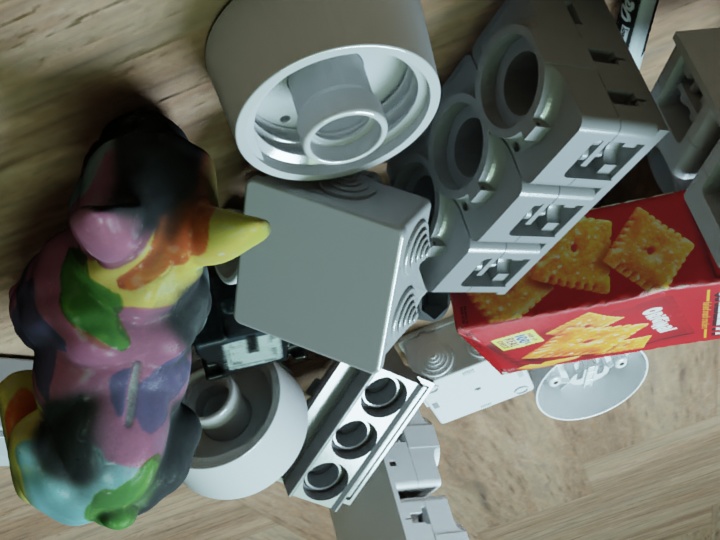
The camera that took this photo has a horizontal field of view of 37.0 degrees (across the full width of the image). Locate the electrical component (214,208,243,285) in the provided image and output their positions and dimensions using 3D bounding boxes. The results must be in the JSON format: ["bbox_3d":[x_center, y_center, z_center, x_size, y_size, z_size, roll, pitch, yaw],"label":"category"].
[{"bbox_3d":[-0.049,-0.014,0.636,0.065,0.044,0.044,-1,148,-32],"label":"electrical component"}]

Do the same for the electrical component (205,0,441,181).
[{"bbox_3d":[-0.014,-0.085,0.507,0.108,0.060,0.108,-13,152,-7],"label":"electrical component"}]

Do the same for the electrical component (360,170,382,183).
[{"bbox_3d":[-0.019,-0.036,0.615,0.062,0.048,0.048,9,147,-6],"label":"electrical component"}]

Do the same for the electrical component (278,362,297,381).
[{"bbox_3d":[-0.084,0.099,0.824,0.065,0.044,0.044,-28,150,30],"label":"electrical component"}]

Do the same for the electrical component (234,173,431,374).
[{"bbox_3d":[-0.014,-0.005,0.571,0.048,0.100,0.099,-45,149,-55],"label":"electrical component"}]

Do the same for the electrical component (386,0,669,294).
[{"bbox_3d":[0.076,-0.063,0.566,0.062,0.089,0.150,1,147,-30],"label":"electrical component"}]

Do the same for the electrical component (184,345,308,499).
[{"bbox_3d":[-0.096,0.098,0.749,0.108,0.108,0.060,-20,146,5],"label":"electrical component"}]

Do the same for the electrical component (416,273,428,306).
[{"bbox_3d":[0.000,0.000,0.681,0.074,0.052,0.138,22,139,-15],"label":"electrical component"}]

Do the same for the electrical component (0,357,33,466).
[{"bbox_3d":[-0.243,0.097,0.710,0.096,0.061,0.062,9,142,-40],"label":"electrical component"}]

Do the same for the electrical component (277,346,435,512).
[{"bbox_3d":[-0.012,0.112,0.814,0.079,0.063,0.121,25,108,-28],"label":"electrical component"}]

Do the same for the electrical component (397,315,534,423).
[{"bbox_3d":[0.088,0.076,0.863,0.100,0.048,0.099,-22,147,7],"label":"electrical component"}]

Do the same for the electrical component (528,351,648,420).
[{"bbox_3d":[0.189,0.078,0.907,0.099,0.064,0.099,-13,152,-7],"label":"electrical component"}]

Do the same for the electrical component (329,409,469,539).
[{"bbox_3d":[0.029,0.210,0.929,0.060,0.186,0.105,2,147,-31],"label":"electrical component"}]

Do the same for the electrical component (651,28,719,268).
[{"bbox_3d":[0.247,-0.065,0.528,0.186,0.105,0.060,-8,149,-14],"label":"electrical component"}]

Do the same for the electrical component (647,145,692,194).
[{"bbox_3d":[0.219,-0.075,0.676,0.065,0.044,0.044,-22,152,1],"label":"electrical component"}]
